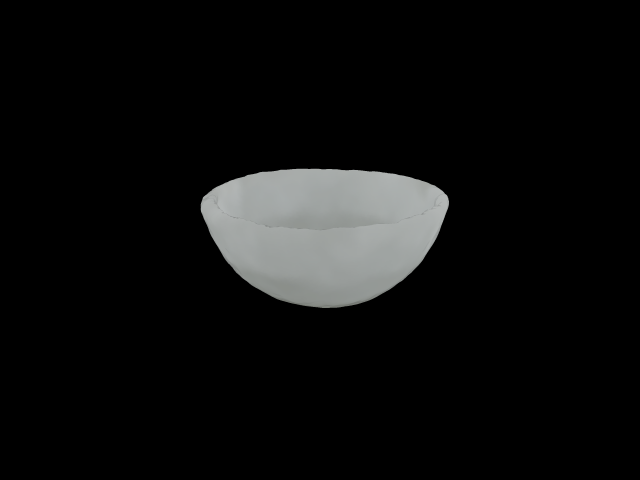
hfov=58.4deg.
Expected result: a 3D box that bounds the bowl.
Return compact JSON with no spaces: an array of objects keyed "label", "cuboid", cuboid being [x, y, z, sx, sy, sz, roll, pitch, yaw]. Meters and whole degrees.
[{"label":"bowl","cuboid":[0.004,0.001,0.400,0.167,0.075,0.167,0,19,0]}]
